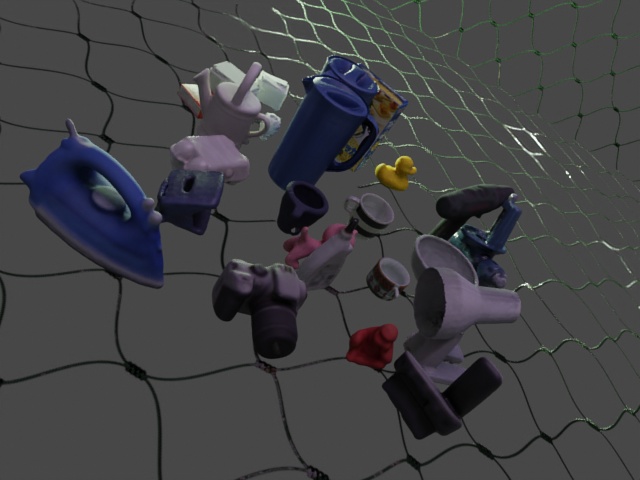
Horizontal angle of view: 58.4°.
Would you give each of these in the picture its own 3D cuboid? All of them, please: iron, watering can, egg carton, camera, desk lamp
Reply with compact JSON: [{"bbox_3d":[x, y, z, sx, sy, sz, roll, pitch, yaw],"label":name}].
[{"bbox_3d":[-0.307,-0.054,0.846,0.258,0.141,0.119,39,34,4],"label":"iron"},{"bbox_3d":[-0.180,-0.285,1.183,0.173,0.194,0.100,16,39,-27],"label":"watering can"},{"bbox_3d":[-0.210,-0.149,1.106,0.151,0.069,0.107,-17,60,-50],"label":"egg carton"},{"bbox_3d":[-0.083,0.105,0.889,0.143,0.100,0.136,17,38,-25],"label":"camera"},{"bbox_3d":[0.237,0.151,1.014,0.204,0.213,0.117,17,39,-26],"label":"desk lamp"}]

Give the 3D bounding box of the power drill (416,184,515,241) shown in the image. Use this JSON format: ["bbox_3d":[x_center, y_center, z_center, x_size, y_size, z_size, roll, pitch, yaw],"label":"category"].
[{"bbox_3d":[0.329,-0.050,1.337,0.230,0.208,0.075,-4,51,-44],"label":"power drill"}]

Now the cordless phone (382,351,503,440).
[{"bbox_3d":[0.202,0.223,0.924,0.094,0.185,0.147,-13,57,-48],"label":"cordless phone"}]

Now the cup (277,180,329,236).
[{"bbox_3d":[-0.046,-0.047,1.107,0.092,0.095,0.118,33,34,-4],"label":"cup"}]

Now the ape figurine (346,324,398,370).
[{"bbox_3d":[0.097,0.174,0.972,0.077,0.092,0.076,47,36,15],"label":"ape figurine"}]

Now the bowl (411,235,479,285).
[{"bbox_3d":[0.258,0.072,1.250,0.168,0.074,0.167,23,36,-18],"label":"bowl"}]

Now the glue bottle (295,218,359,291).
[{"bbox_3d":[0.022,0.023,1.013,0.078,0.173,0.037,-1,48,-41],"label":"glue bottle"}]

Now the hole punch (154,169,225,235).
[{"bbox_3d":[-0.225,-0.077,0.989,0.101,0.091,0.108,23,36,-19],"label":"hole punch"}]

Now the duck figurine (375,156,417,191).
[{"bbox_3d":[0.203,-0.183,1.493,0.105,0.086,0.077,18,38,-25],"label":"duck figurine"}]

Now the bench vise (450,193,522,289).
[{"bbox_3d":[0.406,0.013,1.319,0.122,0.219,0.207,5,45,-37],"label":"bench vise"}]

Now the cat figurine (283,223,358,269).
[{"bbox_3d":[0.010,0.004,1.075,0.128,0.117,0.067,13,40,-30],"label":"cat figurine"}]
